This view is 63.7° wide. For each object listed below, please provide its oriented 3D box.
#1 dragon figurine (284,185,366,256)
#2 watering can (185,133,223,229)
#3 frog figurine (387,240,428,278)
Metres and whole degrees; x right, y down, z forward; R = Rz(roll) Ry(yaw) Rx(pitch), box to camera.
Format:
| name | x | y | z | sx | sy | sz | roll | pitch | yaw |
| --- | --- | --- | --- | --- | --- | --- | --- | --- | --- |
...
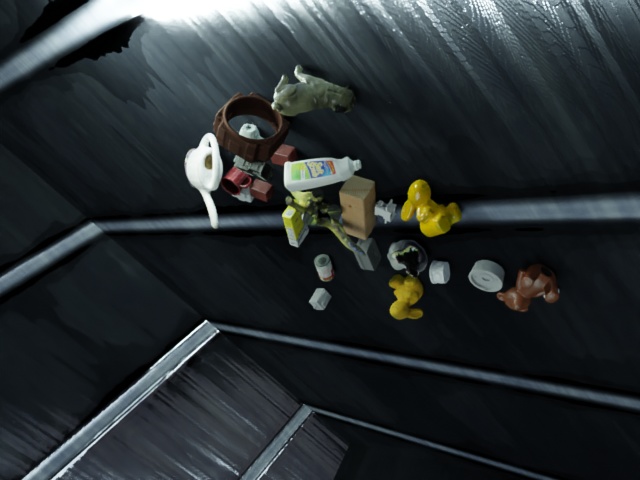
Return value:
| name | x | y | z | sx | sy | sz | roll | pitch | yaw |
| --- | --- | --- | --- | --- | --- | --- | --- | --- | --- |
| dragon figurine | 0.005 | -0.091 | 1.801 | 0.411 | 0.122 | 0.243 | 47 | -177 | 2 |
| watering can | -0.430 | -0.224 | 1.935 | 0.225 | 0.104 | 0.346 | 10 | 100 | 56 |
| frog figurine | 0.305 | 0.057 | 1.811 | 0.137 | 0.122 | 0.160 | 24 | -176 | -1 |
